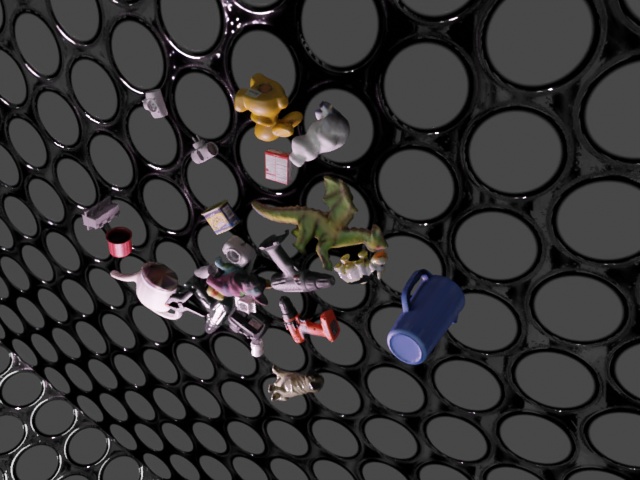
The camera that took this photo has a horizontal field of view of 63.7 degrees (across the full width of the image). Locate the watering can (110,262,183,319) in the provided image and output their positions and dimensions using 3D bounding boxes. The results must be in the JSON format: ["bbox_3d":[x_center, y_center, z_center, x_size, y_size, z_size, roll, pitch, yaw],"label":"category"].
[{"bbox_3d":[-0.661,0.169,1.970,0.349,0.106,0.219,34,-51,8],"label":"watering can"}]

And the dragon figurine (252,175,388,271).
[{"bbox_3d":[0.004,-0.073,1.449,0.412,0.123,0.239,35,-67,10],"label":"dragon figurine"}]

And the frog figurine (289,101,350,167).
[{"bbox_3d":[0.000,-0.245,1.277,0.121,0.138,0.160,29,-97,-27],"label":"frog figurine"}]
